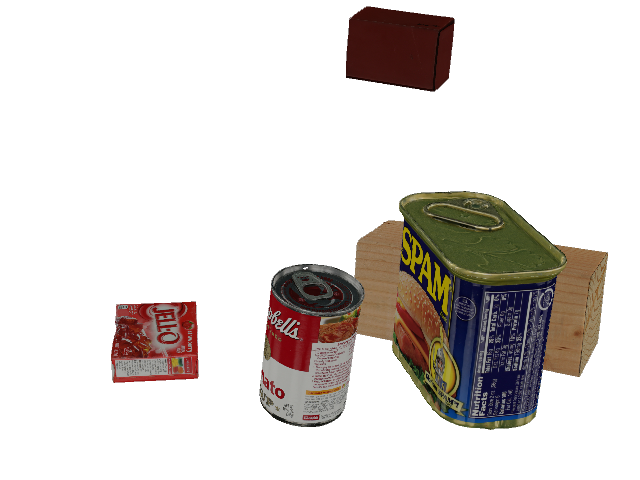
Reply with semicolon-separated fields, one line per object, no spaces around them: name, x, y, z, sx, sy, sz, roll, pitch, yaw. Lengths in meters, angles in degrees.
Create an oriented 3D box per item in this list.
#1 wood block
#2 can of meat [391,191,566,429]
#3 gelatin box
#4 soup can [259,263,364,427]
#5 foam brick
wood block;0.141;0.047;0.955;0.206;0.090;0.090;9;18;22
can of meat;0.073;0.032;0.525;0.057;0.084;0.102;-3;24;-14
gelatin box;-0.144;0.087;0.937;0.073;0.030;0.089;-2;29;-6
soup can;-0.008;0.077;0.788;0.068;0.102;0.068;6;28;-3
foam brick;0.065;-0.158;0.876;0.078;0.051;0.053;12;26;18
